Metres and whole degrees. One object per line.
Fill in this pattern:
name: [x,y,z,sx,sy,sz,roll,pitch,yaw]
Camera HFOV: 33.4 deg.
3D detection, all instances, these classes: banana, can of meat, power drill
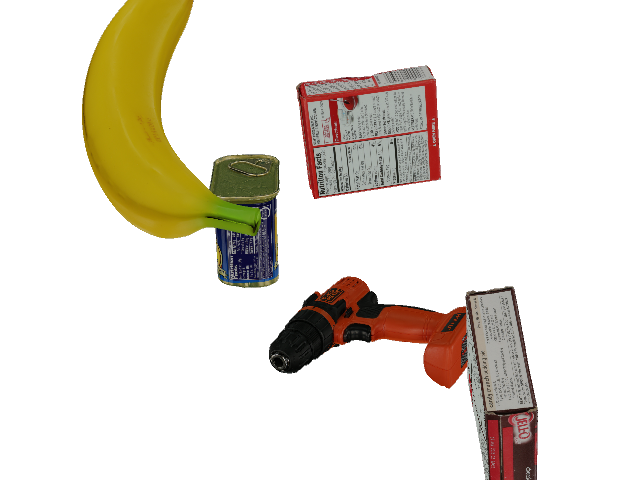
banana: [-0.081,-0.065,0.517,0.069,0.198,0.037,-5,-41,-15]
can of meat: [-0.063,-0.017,0.911,0.057,0.084,0.102,-2,24,-2]
power drill: [0.059,0.099,1.110,0.188,0.057,0.184,11,28,25]

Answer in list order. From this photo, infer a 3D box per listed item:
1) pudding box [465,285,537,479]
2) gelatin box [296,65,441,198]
pudding box: [0.125,0.102,0.740,0.039,0.090,0.113,-6,43,3]
gelatin box: [0.033,-0.071,0.702,0.089,0.073,0.030,-8,30,-2]
